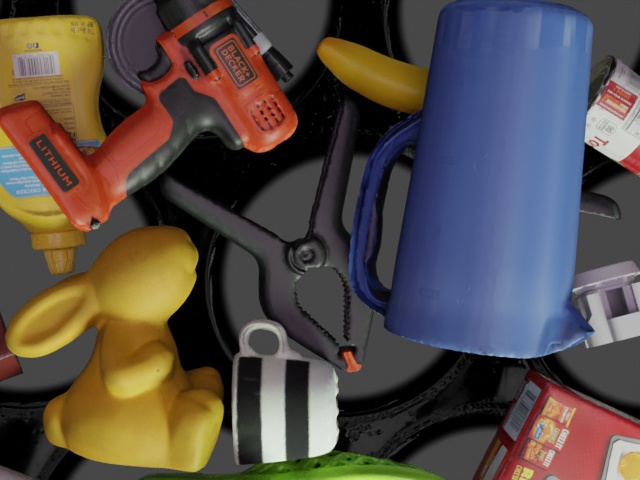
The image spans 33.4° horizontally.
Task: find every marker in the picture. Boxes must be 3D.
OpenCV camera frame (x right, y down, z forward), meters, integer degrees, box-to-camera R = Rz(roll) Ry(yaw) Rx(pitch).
[{"bbox_3d":[-0.064,-0.169,0.825,0.020,0.020,0.121,-42,96,1],"label":"marker"}]

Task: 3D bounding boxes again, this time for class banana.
[{"bbox_3d":[0.097,-0.127,0.830,0.197,0.037,0.069,-3,78,-4],"label":"banana"}]

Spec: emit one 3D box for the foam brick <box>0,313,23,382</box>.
[{"bbox_3d":[-0.263,0.069,0.801,0.051,0.053,0.078,-21,71,-15],"label":"foam brick"}]

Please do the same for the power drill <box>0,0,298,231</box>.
[{"bbox_3d":[-0.133,-0.109,0.761,0.187,0.057,0.184,-35,98,-9],"label":"power drill"}]

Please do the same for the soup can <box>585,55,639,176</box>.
[{"bbox_3d":[0.248,-0.089,0.823,0.102,0.068,0.068,31,92,-4],"label":"soup can"}]

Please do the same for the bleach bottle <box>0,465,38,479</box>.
[{"bbox_3d":[-0.287,0.215,0.819,0.251,0.068,0.102,20,75,-3],"label":"bleach bottle"}]

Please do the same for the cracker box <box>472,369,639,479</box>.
[{"bbox_3d":[0.228,0.220,0.846,0.213,0.072,0.164,25,94,-6],"label":"cracker box"}]

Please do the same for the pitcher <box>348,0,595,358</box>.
[{"bbox_3d":[0.115,-0.044,0.761,0.149,0.145,0.243,5,94,-14],"label":"pitcher"}]

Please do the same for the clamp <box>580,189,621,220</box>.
[{"bbox_3d":[0.137,-0.023,0.838,0.171,0.039,0.120,34,87,-1],"label":"clamp"}]

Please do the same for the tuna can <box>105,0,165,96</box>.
[{"bbox_3d":[-0.119,-0.150,0.817,0.086,0.034,0.086,0,95,-3],"label":"tuna can"}]

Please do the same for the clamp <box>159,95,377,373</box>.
[{"bbox_3d":[-0.005,0.001,0.833,0.164,0.036,0.210,-30,98,-1],"label":"clamp"}]

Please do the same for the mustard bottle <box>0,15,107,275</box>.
[{"bbox_3d":[-0.205,-0.069,0.806,0.096,0.058,0.191,-6,94,-8],"label":"mustard bottle"}]
